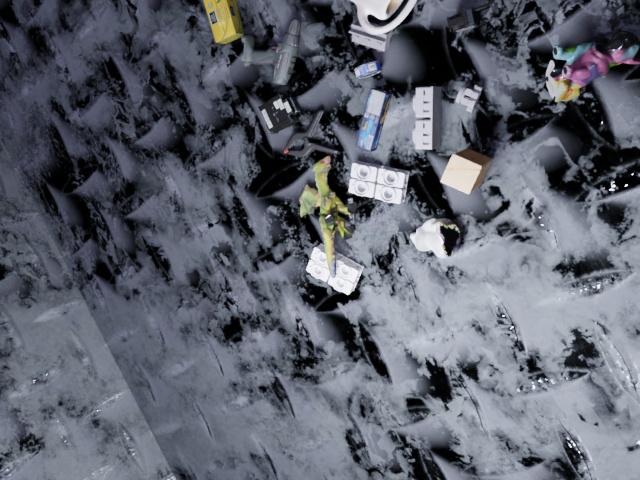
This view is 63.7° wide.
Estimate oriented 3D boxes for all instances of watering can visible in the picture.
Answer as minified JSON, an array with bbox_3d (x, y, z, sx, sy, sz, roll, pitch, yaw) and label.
[{"bbox_3d":[0.217,-0.798,1.562,0.226,0.104,0.345,37,101,17],"label":"watering can"}]

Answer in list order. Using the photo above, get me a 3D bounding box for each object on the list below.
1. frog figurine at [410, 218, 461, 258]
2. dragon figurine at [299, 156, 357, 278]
[{"bbox_3d":[0.380,-0.003,1.687,0.137,0.124,0.158,57,156,-7],"label":"frog figurine"},{"bbox_3d":[0.006,-0.092,1.830,0.245,0.122,0.404,32,119,51],"label":"dragon figurine"}]
